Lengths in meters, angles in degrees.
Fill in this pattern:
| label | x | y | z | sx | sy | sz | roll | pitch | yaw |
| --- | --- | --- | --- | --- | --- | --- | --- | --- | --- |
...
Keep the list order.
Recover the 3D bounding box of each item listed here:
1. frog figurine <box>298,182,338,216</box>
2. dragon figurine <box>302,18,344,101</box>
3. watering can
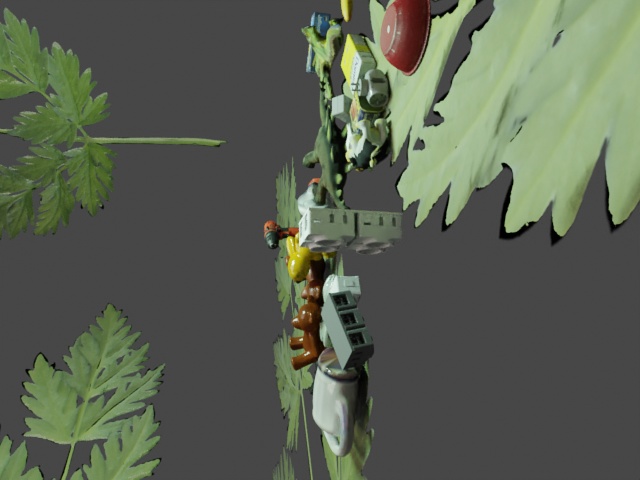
| label | x | y | z | sx | sy | sz | roll | pitch | yaw |
| --- | --- | --- | --- | --- | --- | --- | --- | --- | --- |
| frog figurine | 0.005 | -0.075 | 1.494 | 0.135 | 0.122 | 0.163 | 48 | -155 | -58 |
| dragon figurine | 0.030 | -0.557 | 1.606 | 0.418 | 0.122 | 0.238 | -107 | 6 | -64 |
| watering can | 0.028 | 0.368 | 1.263 | 0.350 | 0.104 | 0.223 | -139 | 54 | -75 |
